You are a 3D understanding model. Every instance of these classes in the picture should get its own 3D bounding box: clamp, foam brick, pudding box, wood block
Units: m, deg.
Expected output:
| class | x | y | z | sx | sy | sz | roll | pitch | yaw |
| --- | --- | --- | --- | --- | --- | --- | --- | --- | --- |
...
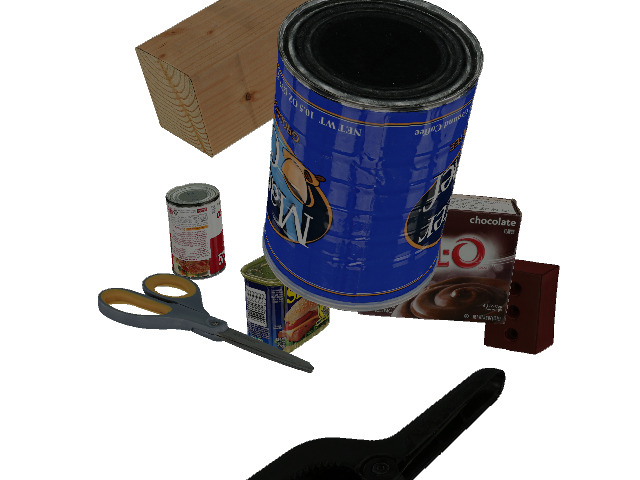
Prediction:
| class | x | y | z | sx | sy | sz | roll | pitch | yaw |
| --- | --- | --- | --- | --- | --- | --- | --- | --- | --- |
| clamp | 0.041 | 0.142 | 0.642 | 0.210 | 0.036 | 0.164 | -7 | 30 | 1 |
| foam brick | 0.187 | 0.061 | 0.991 | 0.053 | 0.078 | 0.051 | 8 | 14 | 29 |
| pudding box | 0.085 | 0.011 | 0.783 | 0.113 | 0.090 | 0.039 | 3 | 27 | -2 |
| wood block | -0.056 | -0.179 | 1.003 | 0.205 | 0.091 | 0.090 | -36 | 45 | -24 |

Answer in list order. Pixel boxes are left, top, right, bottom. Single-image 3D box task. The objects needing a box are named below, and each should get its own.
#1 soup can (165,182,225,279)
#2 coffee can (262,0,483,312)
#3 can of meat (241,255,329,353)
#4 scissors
| class | x | y | z | sx | sy | sz | roll | pitch | yaw |
| --- | --- | --- | --- | --- | --- | --- | --- | --- | --- |
| soup can | -0.154 | -0.012 | 1.318 | 0.068 | 0.102 | 0.068 | -2 | 26 | 1 |
| coffee can | 0.023 | -0.046 | 0.571 | 0.102 | 0.140 | 0.103 | 4 | 44 | -4 |
| can of meat | -0.032 | 0.058 | 1.085 | 0.058 | 0.084 | 0.101 | 15 | 27 | 33 |
| scissors | -0.087 | 0.064 | 0.889 | 0.202 | 0.016 | 0.096 | 12 | 25 | 15 |
